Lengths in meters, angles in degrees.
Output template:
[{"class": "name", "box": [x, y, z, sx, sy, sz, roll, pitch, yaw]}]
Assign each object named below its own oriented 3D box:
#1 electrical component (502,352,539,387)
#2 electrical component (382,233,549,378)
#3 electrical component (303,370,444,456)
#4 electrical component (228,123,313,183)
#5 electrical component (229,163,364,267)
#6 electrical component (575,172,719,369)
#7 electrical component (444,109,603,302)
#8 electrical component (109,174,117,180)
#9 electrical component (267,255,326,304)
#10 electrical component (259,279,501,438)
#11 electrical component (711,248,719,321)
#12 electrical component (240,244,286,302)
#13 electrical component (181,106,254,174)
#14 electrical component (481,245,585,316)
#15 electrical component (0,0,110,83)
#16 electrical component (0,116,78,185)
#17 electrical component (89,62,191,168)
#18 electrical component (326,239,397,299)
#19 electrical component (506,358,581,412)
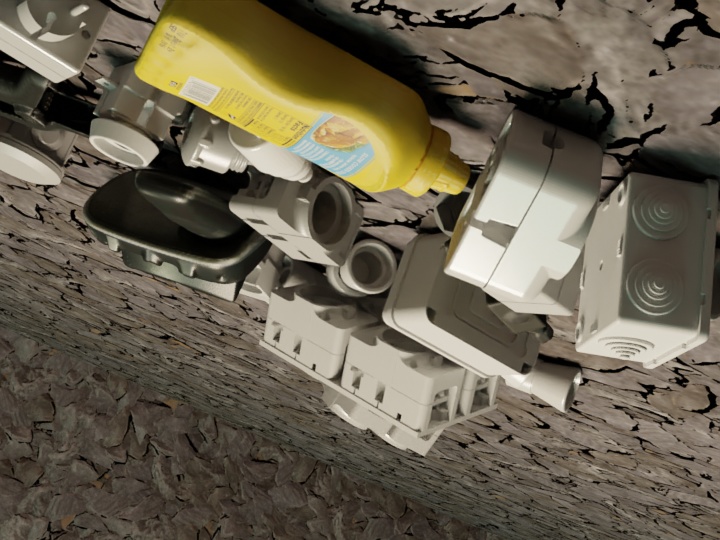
[{"class": "electrical component", "box": [0.125, 0.074, 0.985, 0.065, 0.044, 0.044, 27, 164, -3]}, {"class": "electrical component", "box": [0.082, 0.027, 0.814, 0.113, 0.078, 0.057, 30, 160, -28]}, {"class": "electrical component", "box": [0.002, 0.107, 1.089, 0.105, 0.060, 0.186, 32, -174, -33]}, {"class": "electrical component", "box": [-0.053, -0.080, 0.699, 0.040, 0.040, 0.078, 12, 162, 30]}, {"class": "electrical component", "box": [-0.042, -0.044, 0.788, 0.056, 0.050, 0.089, 10, 161, 37]}, {"class": "electrical component", "box": [0.155, 0.001, 0.591, 0.048, 0.099, 0.099, 9, 165, -2]}, {"class": "electrical component", "box": [0.091, -0.031, 0.585, 0.059, 0.053, 0.095, 22, 132, -2]}, {"class": "electrical component", "box": [-0.205, -0.051, 1.001, 0.064, 0.042, 0.081, 14, 164, 20]}, {"class": "electrical component", "box": [-0.064, 0.016, 1.019, 0.047, 0.055, 0.055, 37, 159, -35]}, {"class": "electrical component", "box": [0.019, 0.063, 0.916, 0.186, 0.060, 0.105, 26, -155, 37]}, {"class": "electrical component", "box": [0.190, 0.003, 0.658, 0.065, 0.044, 0.044, 15, 164, 39]}, {"class": "electrical component", "box": [-0.128, -0.023, 0.948, 0.121, 0.063, 0.078, 16, 164, 18]}, {"class": "electrical component", "box": [-0.086, -0.085, 0.724, 0.062, 0.048, 0.048, 18, 166, -19]}, {"class": "electrical component", "box": [0.100, -0.017, 0.659, 0.077, 0.065, 0.047, 32, 161, -37]}, {"class": "electrical component", "box": [-0.180, -0.150, 0.620, 0.066, 0.047, 0.077, 31, 161, -31]}, {"class": "electrical component", "box": [-0.276, -0.107, 0.884, 0.080, 0.051, 0.080, 20, 164, 6]}, {"class": "electrical component", "box": [-0.152, -0.103, 0.724, 0.066, 0.055, 0.048, 32, 161, -34]}, {"class": "electrical component", "box": [0.000, 0.000, 0.893, 0.045, 0.045, 0.055, 26, 164, -17]}, {"class": "electrical component", "box": [0.172, 0.103, 1.024, 0.065, 0.044, 0.044, 20, 165, 24]}]
